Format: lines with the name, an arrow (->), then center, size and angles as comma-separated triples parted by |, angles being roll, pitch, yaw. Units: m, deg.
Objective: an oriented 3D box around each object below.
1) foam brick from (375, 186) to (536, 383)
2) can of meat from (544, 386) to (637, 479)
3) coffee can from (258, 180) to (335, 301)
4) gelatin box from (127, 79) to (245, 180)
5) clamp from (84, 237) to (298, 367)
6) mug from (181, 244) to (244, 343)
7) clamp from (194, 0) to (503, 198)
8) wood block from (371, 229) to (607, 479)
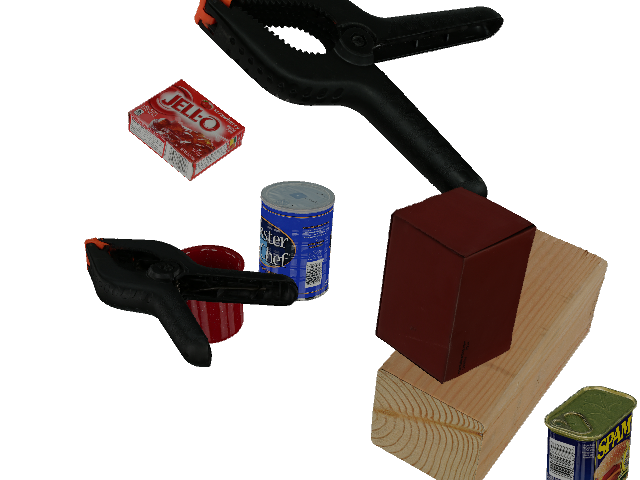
foam brick -> 0.066, 0.021, 0.535 | 0.052, 0.078, 0.051 | -20, 40, -35
can of meat -> 0.255, 0.198, 1.011 | 0.058, 0.084, 0.101 | 14, 25, 38
coffee can -> -0.035, 0.000, 1.495 | 0.103, 0.140, 0.103 | 3, 25, -2
gelatin box -> -0.130, -0.109, 1.033 | 0.089, 0.030, 0.073 | 39, 54, 16
clamp -> -0.105, 0.033, 0.815 | 0.172, 0.039, 0.120 | 29, 32, 33
mug -> -0.135, 0.069, 1.199 | 0.093, 0.081, 0.117 | 12, 33, 22
clamp -> 0.023, -0.107, 0.677 | 0.209, 0.164, 0.036 | 12, -34, -14
wood block -> 0.134, 0.085, 0.839 | 0.091, 0.090, 0.205 | 26, 48, 25
